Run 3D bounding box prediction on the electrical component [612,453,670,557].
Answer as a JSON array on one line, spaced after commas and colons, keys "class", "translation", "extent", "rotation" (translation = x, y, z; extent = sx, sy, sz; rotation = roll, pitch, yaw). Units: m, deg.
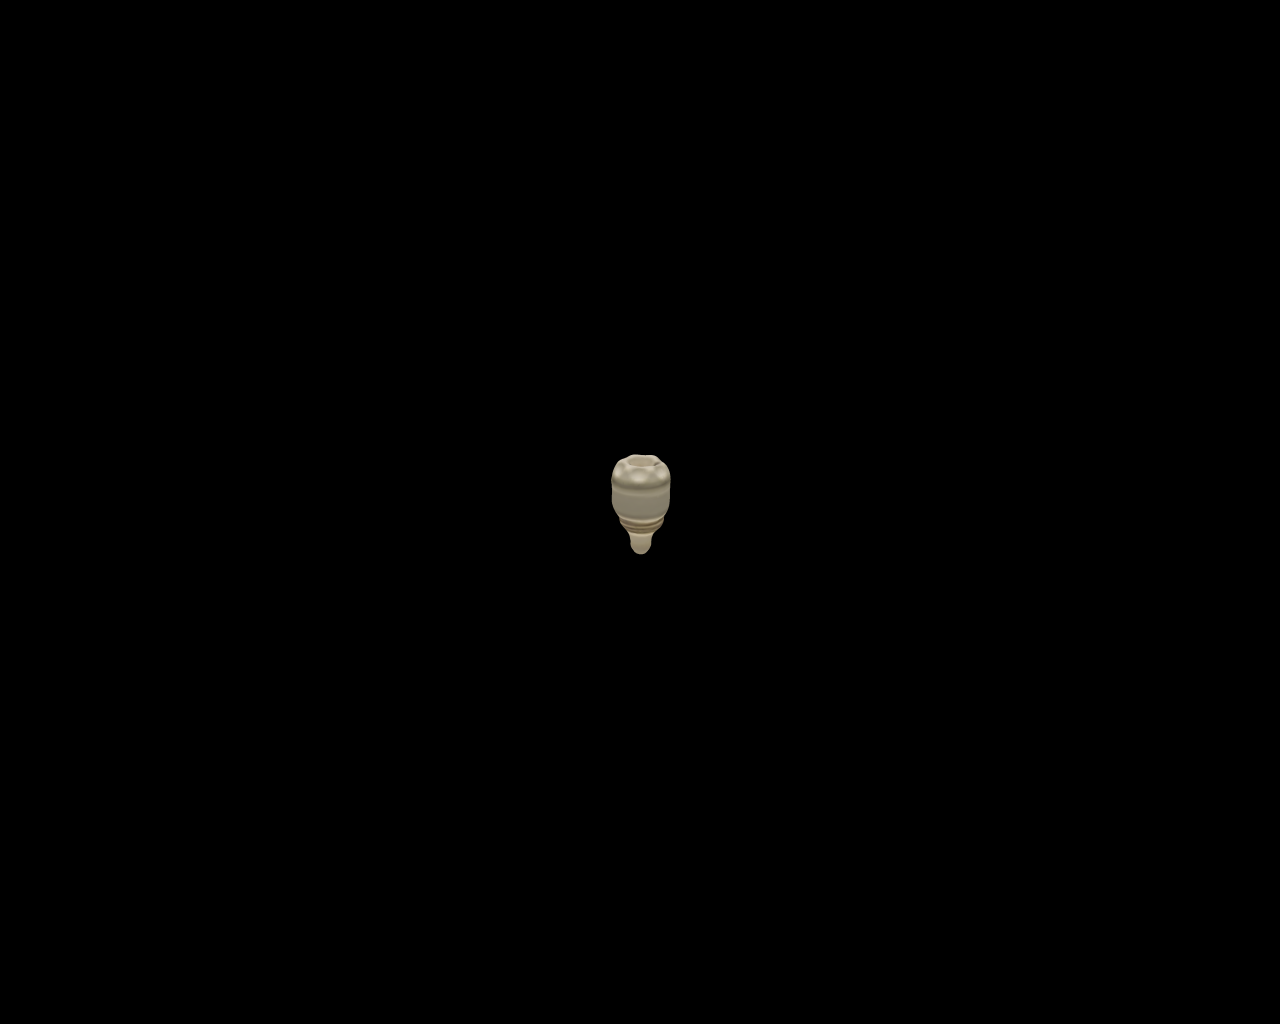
[{"class": "electrical component", "translation": [0.001, -0.003, 0.650], "extent": [0.035, 0.061, 0.035], "rotation": [0, 22, 0]}]
